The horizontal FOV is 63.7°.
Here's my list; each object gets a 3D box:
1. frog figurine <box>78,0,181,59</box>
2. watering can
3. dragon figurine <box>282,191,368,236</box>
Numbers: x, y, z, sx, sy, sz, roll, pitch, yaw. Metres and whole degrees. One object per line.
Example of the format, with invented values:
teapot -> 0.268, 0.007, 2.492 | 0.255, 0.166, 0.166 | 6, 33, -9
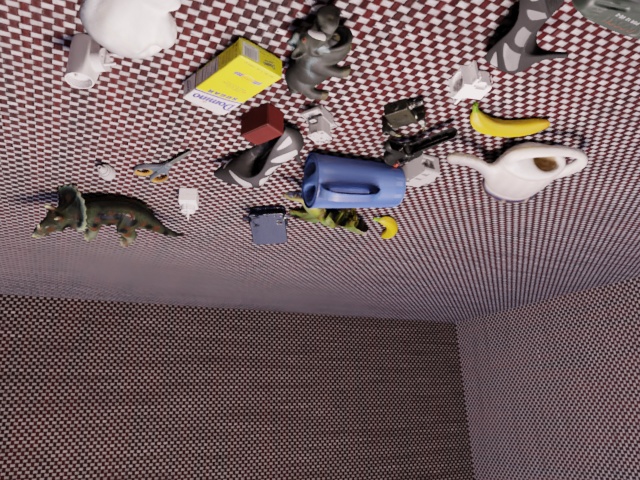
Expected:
frog figurine -> -0.247, -0.323, 0.709 | 0.159, 0.125, 0.135 | -2, -36, 36
watering can -> 0.451, -0.168, 1.235 | 0.348, 0.105, 0.221 | -2, -18, -4
dragon figurine -> 0.005, -0.075, 1.491 | 0.408, 0.124, 0.241 | 15, -17, -36
